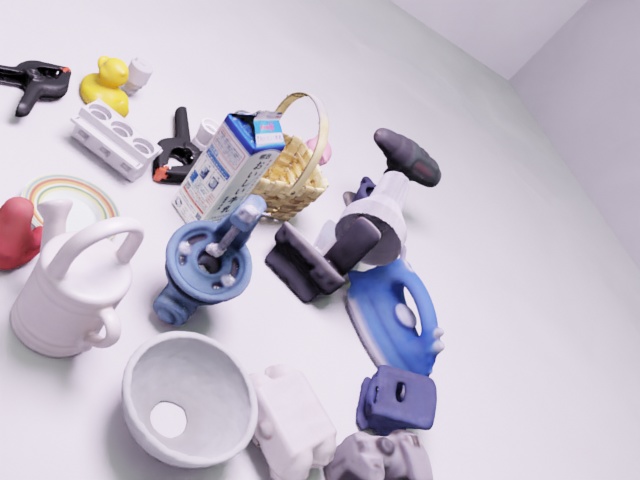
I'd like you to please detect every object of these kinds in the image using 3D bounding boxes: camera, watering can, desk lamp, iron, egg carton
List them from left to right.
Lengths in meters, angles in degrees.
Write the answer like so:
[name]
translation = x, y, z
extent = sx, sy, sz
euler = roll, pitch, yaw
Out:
[watering can]
translation = -0.266, 0.033, 0.631
extent = 0.173, 0.193, 0.101
euler = 42, 33, -1
[egg carton]
translation = -0.047, 0.238, 0.750
extent = 0.107, 0.069, 0.150
euler = -9, 59, -51
[desk lamp]
translation = 0.077, -0.021, 1.039
extent = 0.118, 0.213, 0.203
euler = 37, 33, -9
[camera]
translation = 0.097, 0.333, 0.767
extent = 0.144, 0.100, 0.136
euler = 18, 41, -34
[iron]
translation = 0.152, 0.141, 1.003
extent = 0.119, 0.141, 0.258
euler = 6, 48, -43

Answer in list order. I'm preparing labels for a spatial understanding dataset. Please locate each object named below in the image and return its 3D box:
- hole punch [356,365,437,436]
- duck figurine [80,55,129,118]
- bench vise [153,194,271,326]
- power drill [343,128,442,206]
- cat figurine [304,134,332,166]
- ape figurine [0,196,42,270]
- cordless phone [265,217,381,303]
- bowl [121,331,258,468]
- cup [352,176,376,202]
[hole punch]
translation = 0.120, 0.251, 0.892
extent = 0.101, 0.091, 0.109
euler = 36, 34, -12
[duck figurine]
translation = -0.352, -0.264, 0.970
extent = 0.078, 0.086, 0.104
euler = -12, 61, -52
[bench vise]
translation = -0.137, -0.007, 0.789
extent = 0.122, 0.219, 0.207
euler = 28, 36, -22
[power drill]
translation = 0.149, -0.136, 1.248
extent = 0.230, 0.208, 0.075
euler = 11, 45, -39
[cat figurine]
translation = -0.011, -0.192, 1.223
extent = 0.067, 0.117, 0.128
euler = 34, 34, -15
[ape figurine]
translation = -0.362, -0.015, 0.676
extent = 0.078, 0.092, 0.076
euler = 31, 35, -18
[cordless phone]
translation = 0.009, 0.003, 0.965
extent = 0.147, 0.184, 0.094
euler = 43, 33, 0
[bowl]
translation = -0.161, 0.196, 0.671
extent = 0.168, 0.074, 0.167
euler = 28, 36, -22
[cup]
translation = 0.093, -0.070, 1.218
extent = 0.092, 0.094, 0.117
euler = 13, 44, -38
